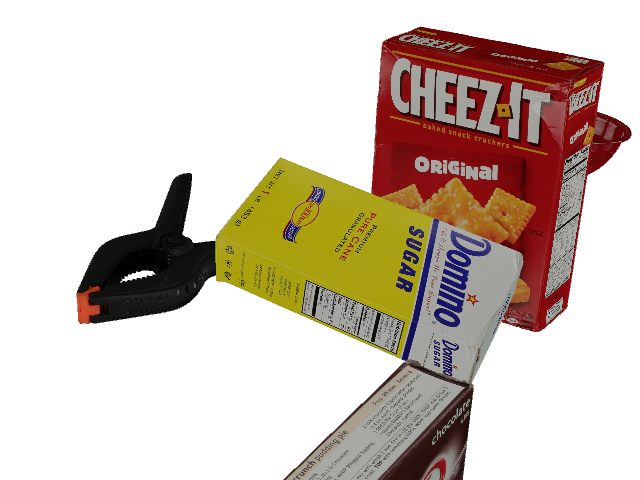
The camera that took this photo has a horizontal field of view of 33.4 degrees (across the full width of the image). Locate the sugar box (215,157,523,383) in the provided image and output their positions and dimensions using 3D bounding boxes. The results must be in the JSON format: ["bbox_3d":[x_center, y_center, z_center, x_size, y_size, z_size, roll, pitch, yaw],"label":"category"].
[{"bbox_3d":[0.031,0.016,0.673,0.176,0.048,0.093,20,46,15],"label":"sugar box"}]

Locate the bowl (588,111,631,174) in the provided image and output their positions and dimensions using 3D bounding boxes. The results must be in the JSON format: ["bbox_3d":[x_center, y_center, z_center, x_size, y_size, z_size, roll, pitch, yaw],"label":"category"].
[{"bbox_3d":[0.251,-0.107,1.160,0.162,0.055,0.162,6,23,-3],"label":"bowl"}]

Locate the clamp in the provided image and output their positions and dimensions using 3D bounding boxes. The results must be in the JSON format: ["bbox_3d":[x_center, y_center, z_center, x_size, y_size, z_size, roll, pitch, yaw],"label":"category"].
[{"bbox_3d":[-0.125,0.008,0.889,0.165,0.036,0.209,30,41,35],"label":"clamp"}]

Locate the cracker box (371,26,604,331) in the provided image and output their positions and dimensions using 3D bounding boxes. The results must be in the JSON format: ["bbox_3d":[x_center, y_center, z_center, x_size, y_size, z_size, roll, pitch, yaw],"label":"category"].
[{"bbox_3d":[0.125,-0.049,0.862,0.164,0.214,0.072,18,29,30],"label":"cracker box"}]

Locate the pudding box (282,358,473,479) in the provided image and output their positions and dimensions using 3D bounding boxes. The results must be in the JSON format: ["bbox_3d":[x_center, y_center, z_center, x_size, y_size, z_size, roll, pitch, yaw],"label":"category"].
[{"bbox_3d":[0.021,0.117,0.454,0.039,0.090,0.113,21,38,27],"label":"pudding box"}]
